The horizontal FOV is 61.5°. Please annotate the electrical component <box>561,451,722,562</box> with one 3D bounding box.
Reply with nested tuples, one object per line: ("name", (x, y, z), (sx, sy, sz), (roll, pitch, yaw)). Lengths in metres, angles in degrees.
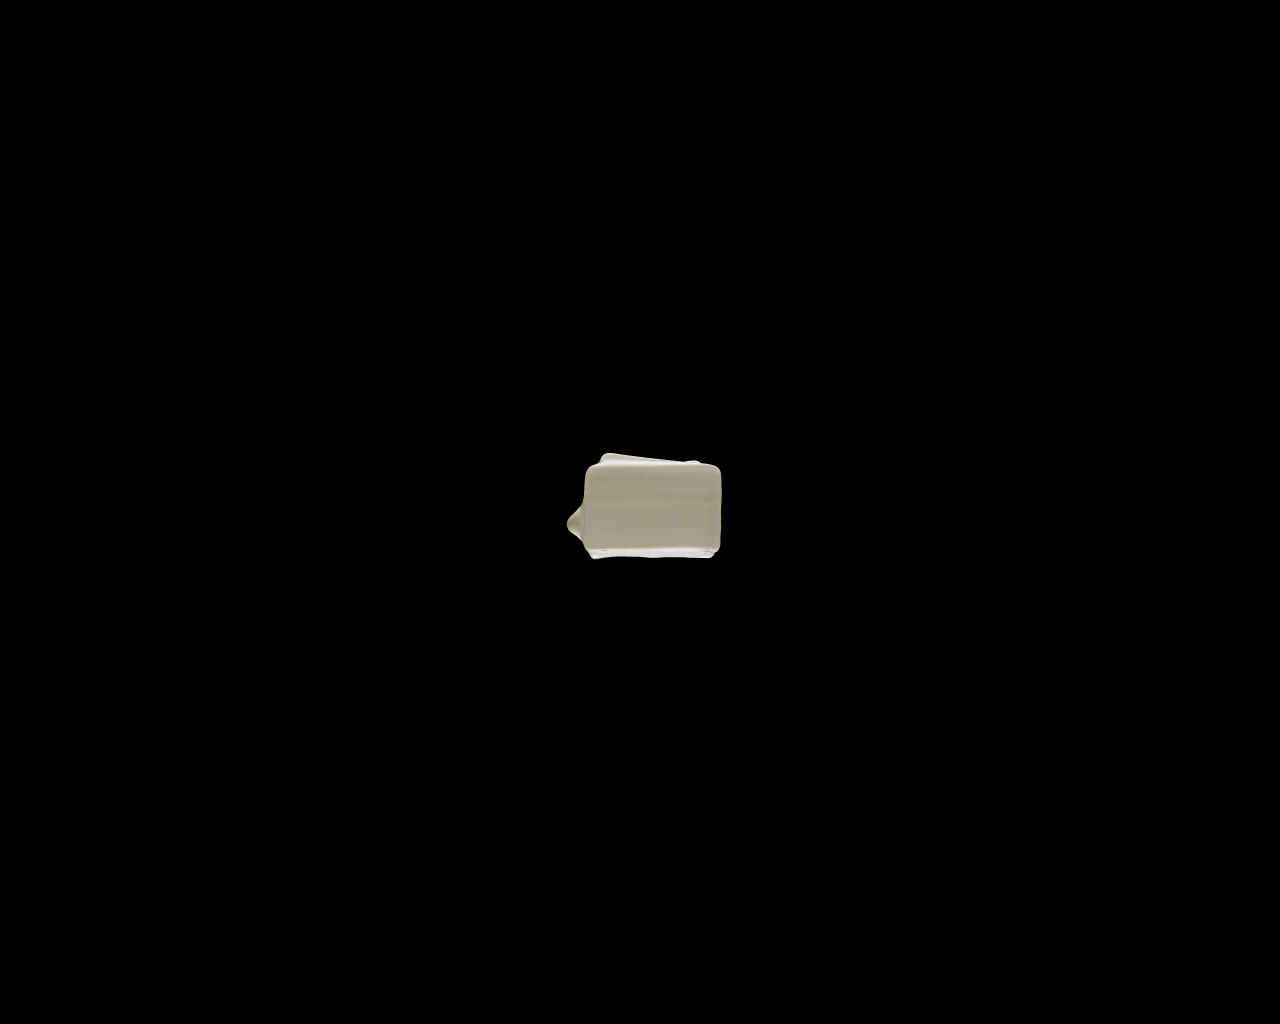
("electrical component", (0.001, -0.003, 0.650), (0.096, 0.061, 0.061), (0, -7, 0))
